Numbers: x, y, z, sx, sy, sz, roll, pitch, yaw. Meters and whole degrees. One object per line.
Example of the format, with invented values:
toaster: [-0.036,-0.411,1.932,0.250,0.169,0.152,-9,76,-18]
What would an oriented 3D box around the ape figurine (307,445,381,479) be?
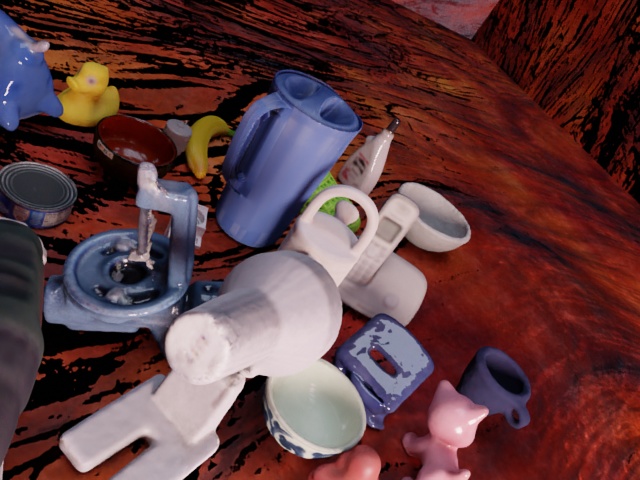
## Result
ape figurine: [0.032,0.243,0.583,0.078,0.092,0.076,24,34,-17]

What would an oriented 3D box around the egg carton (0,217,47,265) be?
egg carton: [-0.345,0.022,0.543,0.151,0.069,0.107,16,37,-28]

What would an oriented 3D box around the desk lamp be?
desk lamp: [-0.094,0.116,0.517,0.118,0.213,0.204,43,33,12]

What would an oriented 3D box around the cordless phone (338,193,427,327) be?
cordless phone: [0.109,0.031,0.842,0.148,0.185,0.094,29,32,-9]

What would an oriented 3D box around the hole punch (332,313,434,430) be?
hole punch: [0.076,0.164,0.727,0.108,0.091,0.101,45,33,15]

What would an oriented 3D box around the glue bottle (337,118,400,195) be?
glue bottle: [0.101,-0.163,1.098,0.037,0.173,0.078,-5,50,-46]

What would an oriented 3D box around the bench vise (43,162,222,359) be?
bench vise: [-0.152,0.021,0.582,0.208,0.219,0.121,5,43,-39]

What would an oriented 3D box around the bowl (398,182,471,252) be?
bowl: [0.205,-0.032,1.117,0.168,0.074,0.167,24,34,-17]

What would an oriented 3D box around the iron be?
iron: [-0.454,-0.259,0.739,0.258,0.141,0.119,37,32,2]

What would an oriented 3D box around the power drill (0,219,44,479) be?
power drill: [-0.243,0.105,0.399,0.076,0.208,0.229,13,38,-31]

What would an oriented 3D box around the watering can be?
watering can: [0.005,0.002,0.776,0.101,0.194,0.172,23,34,-18]

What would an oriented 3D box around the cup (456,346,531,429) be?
cup: [0.235,0.221,0.796,0.092,0.095,0.117,12,39,-33]

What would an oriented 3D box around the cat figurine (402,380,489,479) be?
cat figurine: [0.153,0.237,0.677,0.067,0.117,0.128,28,33,-12]

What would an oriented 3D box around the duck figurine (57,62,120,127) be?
duck figurine: [-0.339,-0.224,0.852,0.077,0.086,0.105,42,33,10]
